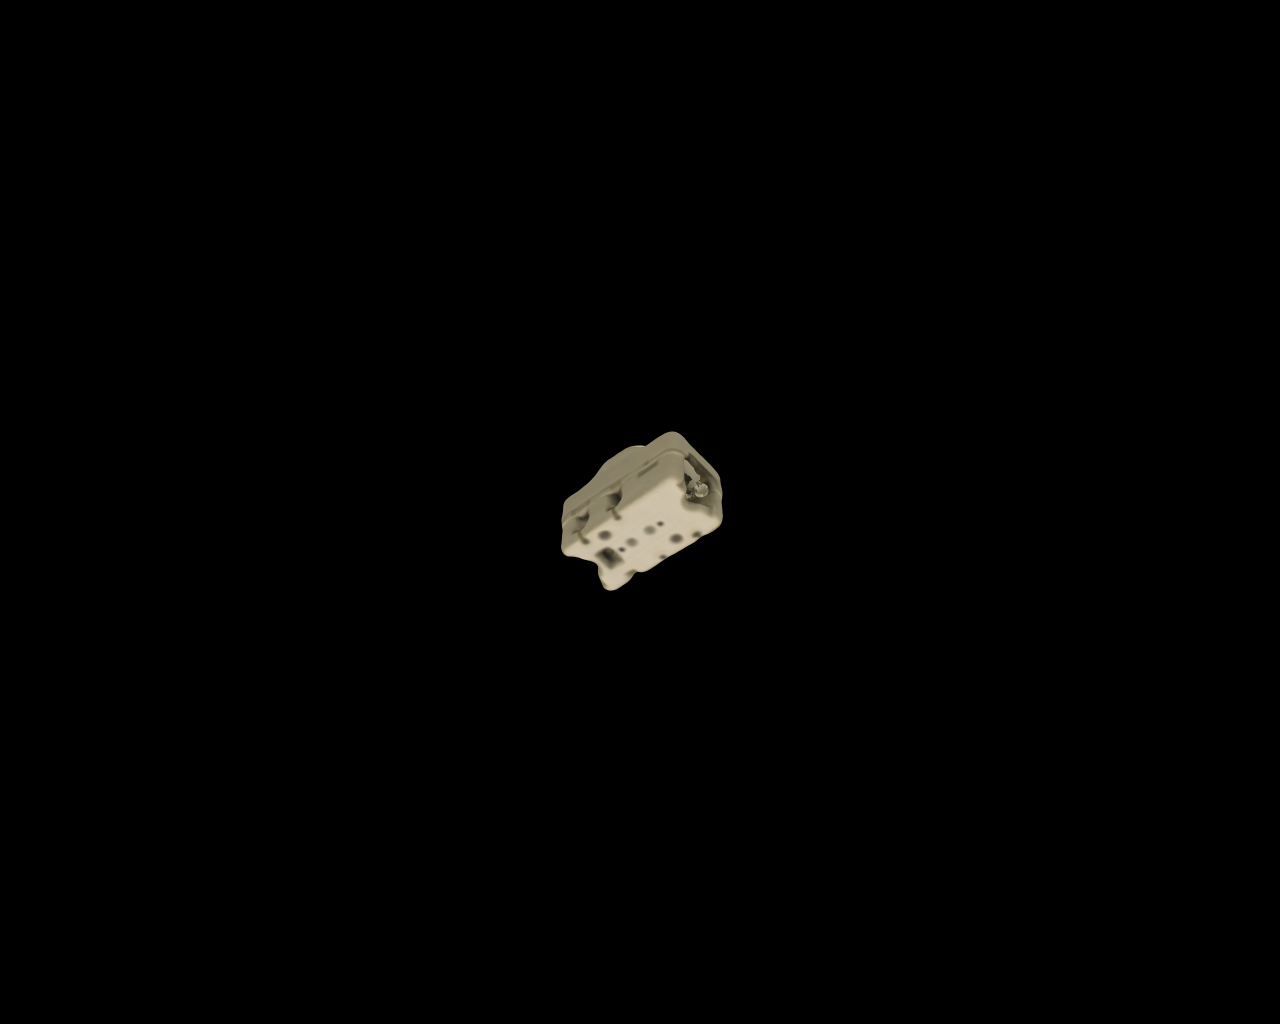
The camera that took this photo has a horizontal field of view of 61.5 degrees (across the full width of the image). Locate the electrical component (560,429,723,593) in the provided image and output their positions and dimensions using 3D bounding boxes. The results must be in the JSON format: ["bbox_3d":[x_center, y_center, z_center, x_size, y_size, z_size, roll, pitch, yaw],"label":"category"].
[{"bbox_3d":[0.001,-0.003,0.650,0.089,0.056,0.050,-33,-58,24],"label":"electrical component"}]
